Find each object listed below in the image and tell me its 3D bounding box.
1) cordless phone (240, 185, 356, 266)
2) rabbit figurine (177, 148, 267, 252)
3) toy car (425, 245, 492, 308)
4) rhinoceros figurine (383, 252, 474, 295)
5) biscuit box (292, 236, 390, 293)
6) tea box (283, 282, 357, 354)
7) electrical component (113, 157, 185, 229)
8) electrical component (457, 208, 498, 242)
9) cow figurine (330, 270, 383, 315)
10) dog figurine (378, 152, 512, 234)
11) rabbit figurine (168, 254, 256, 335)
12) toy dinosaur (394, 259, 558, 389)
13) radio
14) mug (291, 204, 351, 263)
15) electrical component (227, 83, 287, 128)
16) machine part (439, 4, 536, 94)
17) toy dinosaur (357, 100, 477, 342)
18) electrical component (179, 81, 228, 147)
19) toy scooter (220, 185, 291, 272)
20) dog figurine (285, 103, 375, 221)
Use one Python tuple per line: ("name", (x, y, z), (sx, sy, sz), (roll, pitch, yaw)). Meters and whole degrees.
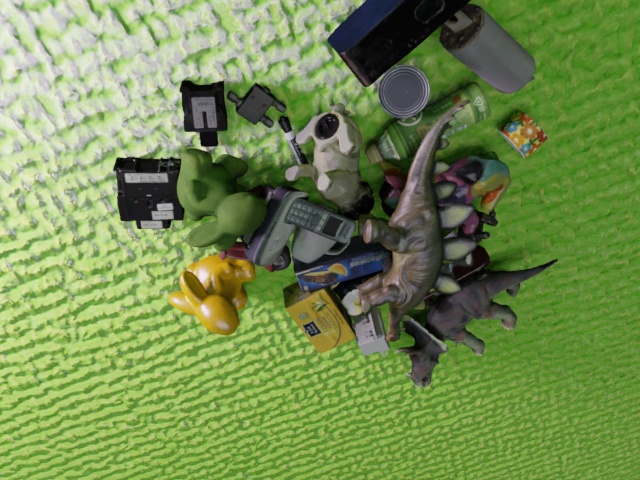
("cordless phone", (-0.034, -0.009, 0.953), (0.184, 0.089, 0.146), (21, 102, -30))
("rabbit figurine", (-0.166, -0.057, 0.892), (0.121, 0.170, 0.159), (15, 105, -53))
("toy car", (0.268, 0.076, 1.152), (0.202, 0.089, 0.053), (-33, 167, 14))
("rhinoceros figurine", (0.216, 0.048, 1.076), (0.190, 0.073, 0.112), (-2, 108, -18))
("biscuit box", (0.049, 0.043, 1.102), (0.203, 0.063, 0.059), (-16, 128, 2))
("tea box", (0.000, 0.162, 1.176), (0.098, 0.068, 0.169), (-28, 126, 9))
("electrical component", (-0.301, -0.080, 0.957), (0.115, 0.058, 0.134), (1, 125, -9))
("electrical component", (0.311, -0.031, 1.074), (0.045, 0.078, 0.102), (9, 167, -20))
("cow figurine", (0.108, 0.082, 1.142), (0.167, 0.068, 0.098), (-31, 118, 11))
("dog figurine", (0.216, -0.107, 1.000), (0.219, 0.109, 0.191), (22, 120, -20))
("rabbit figurine", (-0.200, 0.105, 1.037), (0.162, 0.173, 0.122), (19, 124, -27))
("toy dinosaur", (0.324, 0.150, 1.201), (0.192, 0.131, 0.404), (25, 111, -25))
("radio", (0.123, -0.338, 0.799), (0.229, 0.131, 0.073), (-39, 121, 18))
("mug", (-0.002, -0.003, 1.056), (0.109, 0.081, 0.107), (23, 128, -25))
("electrical component", (-0.107, -0.230, 0.904), (0.094, 0.021, 0.063), (31, 115, -26))
("machine part", (0.271, -0.300, 0.859), (0.243, 0.079, 0.079), (16, 123, -42))
("toy dinosaur", (0.167, -0.008, 0.946), (0.199, 0.105, 0.470), (-2, 118, -7))
("electrical component", (-0.192, -0.203, 0.894), (0.075, 0.048, 0.119), (0, 124, -9))
("toy scooter", (-0.132, -0.014, 1.018), (0.135, 0.075, 0.183), (-7, 119, 2))
("dog figurine", (0.049, -0.134, 0.974), (0.190, 0.121, 0.172), (22, 100, -54))
